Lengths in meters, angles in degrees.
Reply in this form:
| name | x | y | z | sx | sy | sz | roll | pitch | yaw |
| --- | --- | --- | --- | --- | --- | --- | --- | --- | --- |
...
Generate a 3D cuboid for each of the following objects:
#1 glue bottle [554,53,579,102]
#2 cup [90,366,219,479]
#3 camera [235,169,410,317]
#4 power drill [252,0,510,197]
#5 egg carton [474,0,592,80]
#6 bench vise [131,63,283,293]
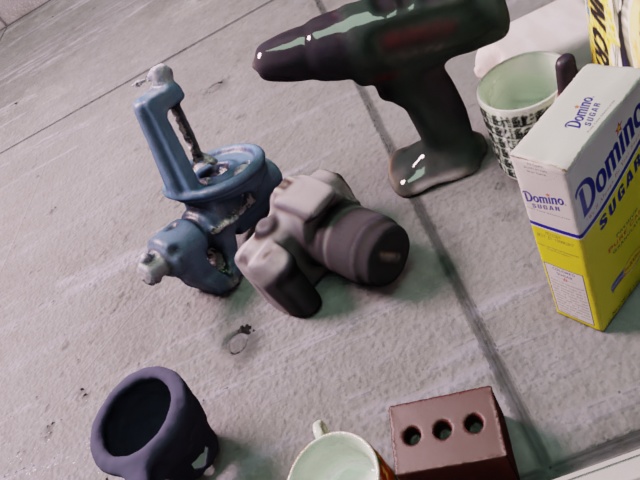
| name | x | y | z | sx | sy | sz | roll | pitch | yaw |
| --- | --- | --- | --- | --- | --- | --- | --- | --- | --- |
| glue bottle | 0.203 | -0.072 | 0.445 | 0.078 | 0.174 | 0.037 | -26 | 43 | 9 |
| cup | -0.127 | 0.177 | 0.481 | 0.091 | 0.095 | 0.117 | -28 | 42 | 7 |
| camera | 0.005 | 0.002 | 0.555 | 0.136 | 0.101 | 0.143 | 24 | 67 | 43 |
| power drill | 0.078 | -0.145 | 0.564 | 0.229 | 0.209 | 0.075 | -21 | 44 | 14 |
| egg carton | 0.245 | -0.198 | 0.612 | 0.150 | 0.070 | 0.107 | -24 | 43 | 11 |
| bench vise | -0.132 | -0.059 | 0.607 | 0.121 | 0.220 | 0.207 | -9 | 48 | 25 |
